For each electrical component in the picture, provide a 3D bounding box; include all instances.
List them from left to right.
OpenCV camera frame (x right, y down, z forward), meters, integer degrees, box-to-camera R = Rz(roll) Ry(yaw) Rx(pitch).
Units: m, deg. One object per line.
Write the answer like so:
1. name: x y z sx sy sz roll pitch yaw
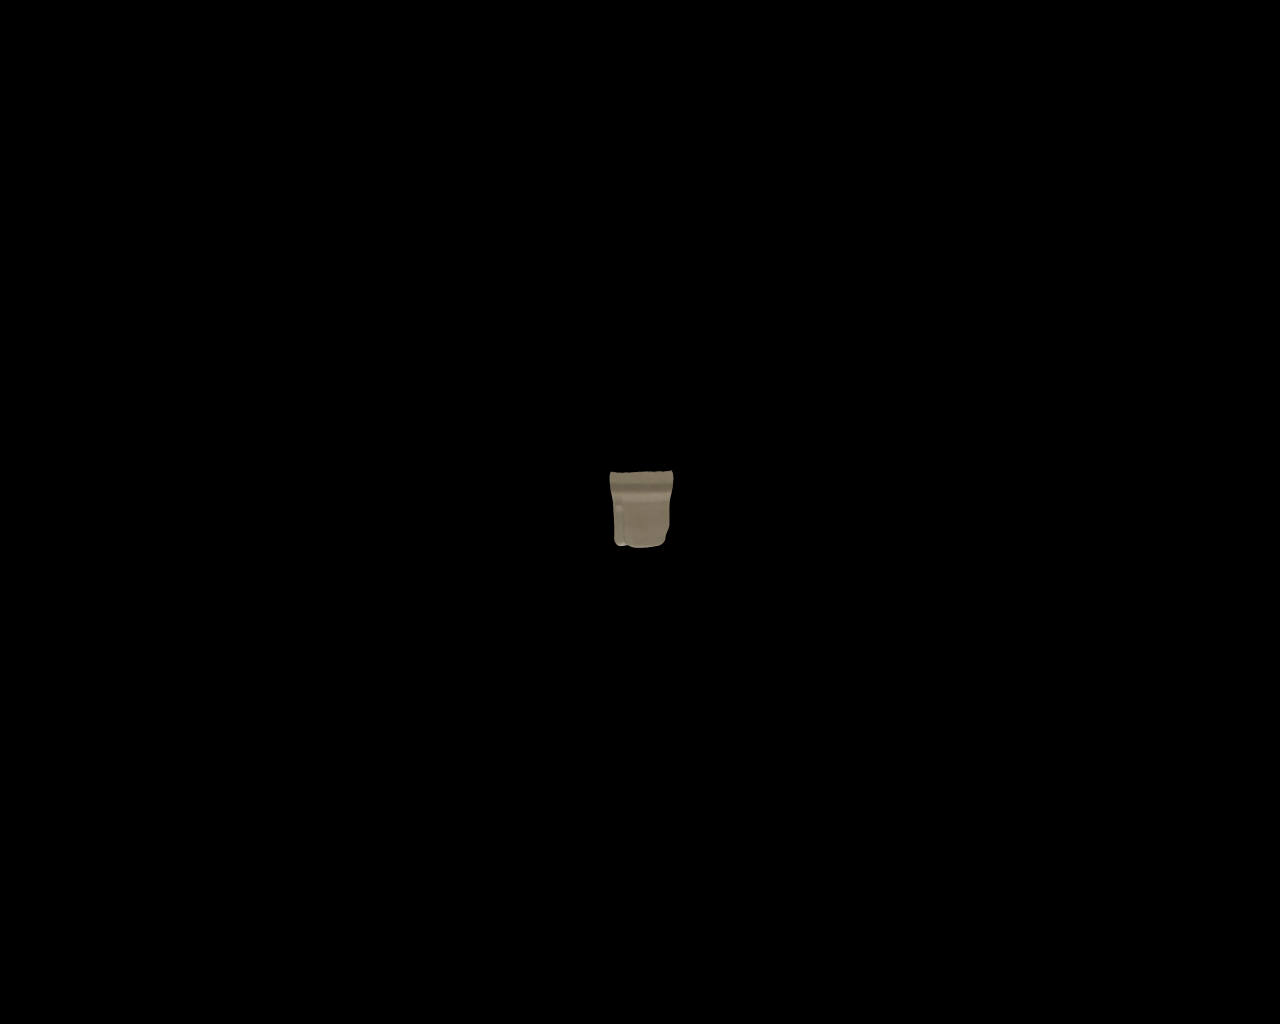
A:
1. electrical component: 0.001 -0.003 0.650 0.040 0.046 0.040 0 2 0
